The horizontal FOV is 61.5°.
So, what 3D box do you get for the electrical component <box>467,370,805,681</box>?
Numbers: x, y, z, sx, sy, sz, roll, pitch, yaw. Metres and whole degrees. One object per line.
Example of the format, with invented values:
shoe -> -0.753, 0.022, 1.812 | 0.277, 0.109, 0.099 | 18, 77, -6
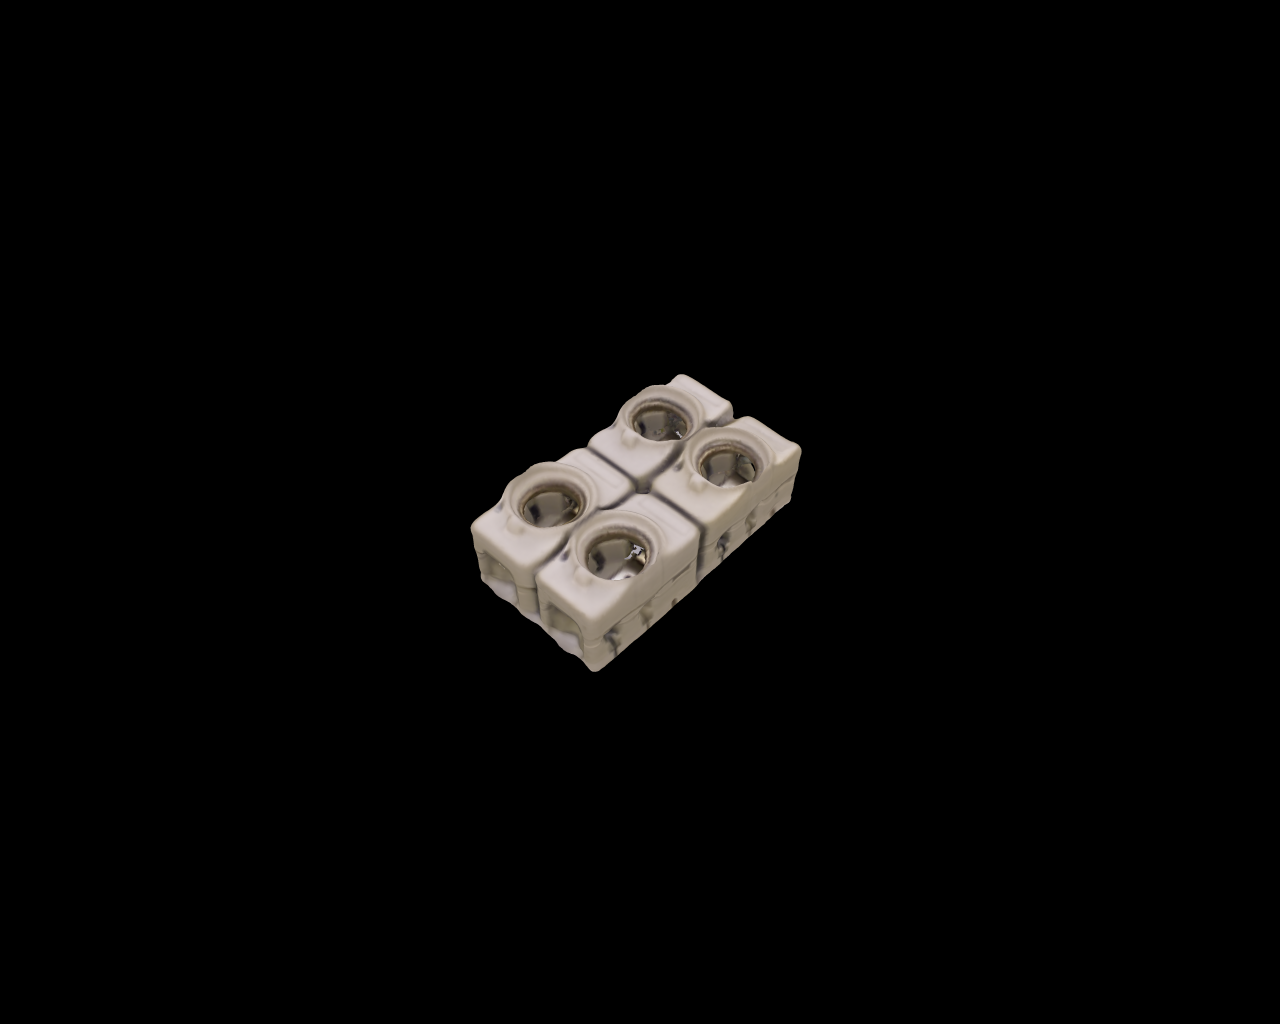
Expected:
electrical component -> 0.001, -0.003, 0.650 | 0.105, 0.060, 0.186 | 36, 58, 27
